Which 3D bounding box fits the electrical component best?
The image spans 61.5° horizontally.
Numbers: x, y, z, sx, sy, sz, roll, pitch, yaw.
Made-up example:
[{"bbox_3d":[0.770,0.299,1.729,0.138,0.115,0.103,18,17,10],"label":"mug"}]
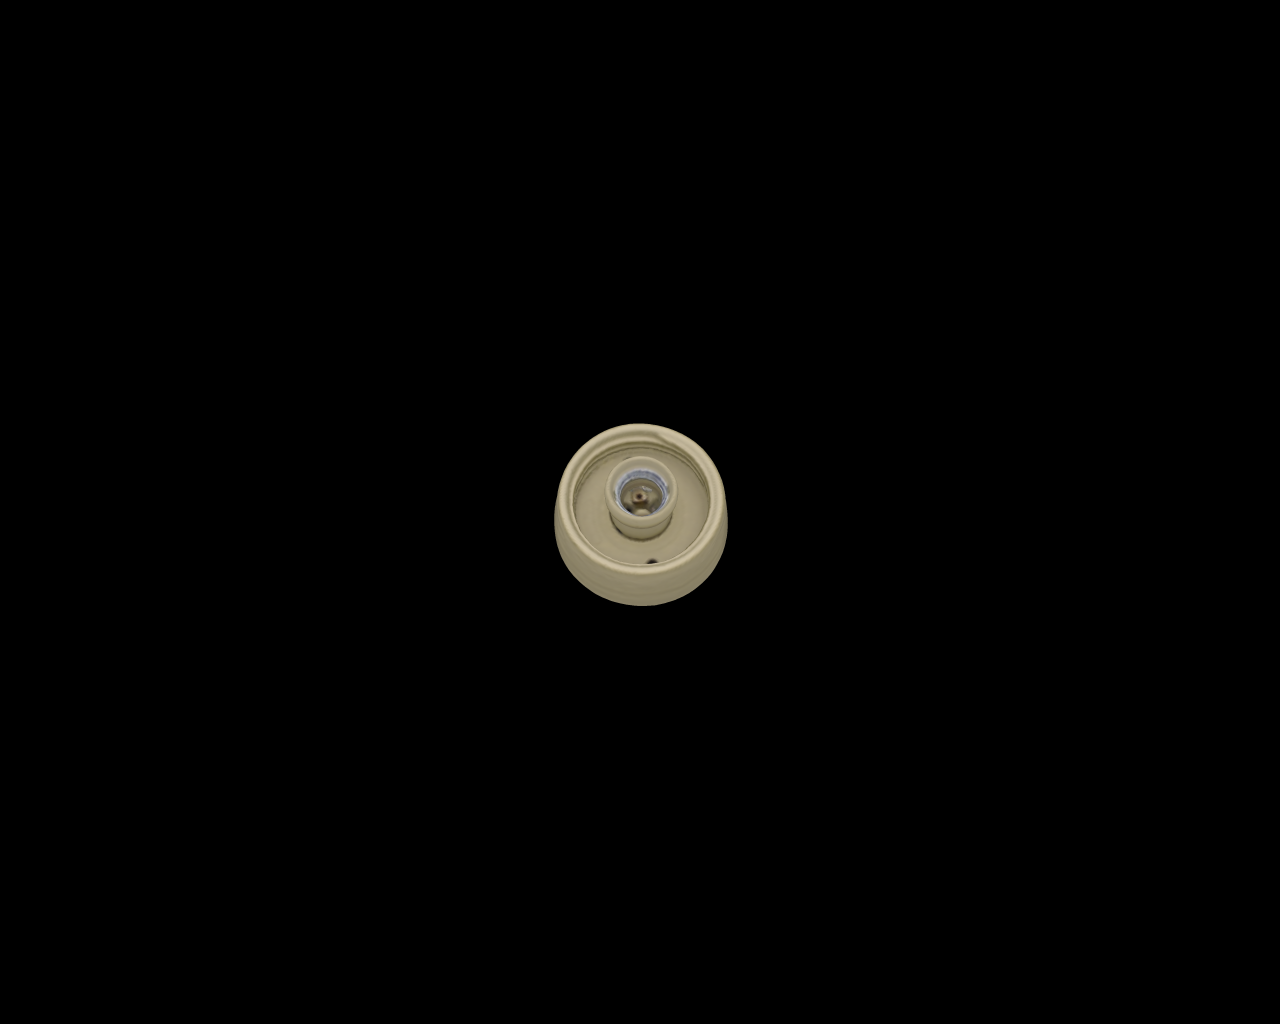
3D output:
[{"bbox_3d":[0.001,-0.003,0.650,0.108,0.108,0.060,0,-23,0],"label":"electrical component"}]
